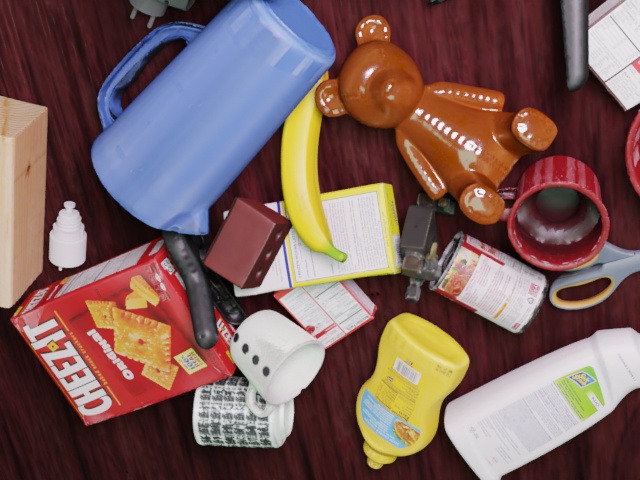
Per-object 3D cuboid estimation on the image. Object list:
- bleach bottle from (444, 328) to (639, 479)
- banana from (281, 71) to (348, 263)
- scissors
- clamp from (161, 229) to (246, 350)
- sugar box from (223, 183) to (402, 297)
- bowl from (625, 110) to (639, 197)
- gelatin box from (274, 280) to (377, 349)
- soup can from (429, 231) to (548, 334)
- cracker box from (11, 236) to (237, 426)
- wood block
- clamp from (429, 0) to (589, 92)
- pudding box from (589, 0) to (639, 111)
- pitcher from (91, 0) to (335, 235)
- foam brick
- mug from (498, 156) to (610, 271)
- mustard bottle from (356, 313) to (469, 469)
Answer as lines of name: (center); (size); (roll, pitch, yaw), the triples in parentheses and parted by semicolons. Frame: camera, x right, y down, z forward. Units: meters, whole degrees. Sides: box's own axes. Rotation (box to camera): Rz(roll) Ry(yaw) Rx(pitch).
bleach bottle: (0.261, 0.168, 1.134); (0.251, 0.068, 0.102); (-31, 107, 23)
banana: (-0.009, -0.072, 1.055); (0.070, 0.037, 0.198); (-9, 87, 31)
scissors: (0.311, 0.006, 1.062); (0.202, 0.016, 0.096); (-30, 107, 25)
clamp: (-0.131, 0.033, 1.124); (0.039, 0.120, 0.171); (-24, 102, 10)
sugar box: (-0.007, 0.001, 1.102); (0.176, 0.048, 0.093); (-9, 87, 20)
bowl: (0.361, -0.091, 0.976); (0.162, 0.055, 0.162); (6, 119, 10)
gelatin box: (0.006, 0.066, 1.159); (0.073, 0.030, 0.089); (-36, 104, 25)
soup can: (0.171, 0.044, 1.086); (0.102, 0.068, 0.069); (28, 120, -3)
cracker box: (-0.217, 0.106, 1.208); (0.214, 0.072, 0.164); (-22, 110, 23)
wood block: (-0.354, -0.043, 1.151); (0.090, 0.090, 0.206); (13, 119, 5)
clamp: (0.198, -0.256, 0.929); (0.165, 0.036, 0.210); (29, 112, 16)
pudding box: (0.292, -0.183, 0.954); (0.114, 0.039, 0.090); (-38, 103, 26)
pitcher: (-0.107, -0.137, 1.030); (0.149, 0.145, 0.243); (33, 118, -26)
foam brick: (-0.071, 0.003, 1.072); (0.051, 0.053, 0.078); (31, 101, 17)
mug: (0.217, -0.031, 1.027); (0.117, 0.081, 0.093); (3, 118, 11)
mustard bottle: (0.090, 0.180, 1.177); (0.096, 0.058, 0.192); (34, 124, 23)
